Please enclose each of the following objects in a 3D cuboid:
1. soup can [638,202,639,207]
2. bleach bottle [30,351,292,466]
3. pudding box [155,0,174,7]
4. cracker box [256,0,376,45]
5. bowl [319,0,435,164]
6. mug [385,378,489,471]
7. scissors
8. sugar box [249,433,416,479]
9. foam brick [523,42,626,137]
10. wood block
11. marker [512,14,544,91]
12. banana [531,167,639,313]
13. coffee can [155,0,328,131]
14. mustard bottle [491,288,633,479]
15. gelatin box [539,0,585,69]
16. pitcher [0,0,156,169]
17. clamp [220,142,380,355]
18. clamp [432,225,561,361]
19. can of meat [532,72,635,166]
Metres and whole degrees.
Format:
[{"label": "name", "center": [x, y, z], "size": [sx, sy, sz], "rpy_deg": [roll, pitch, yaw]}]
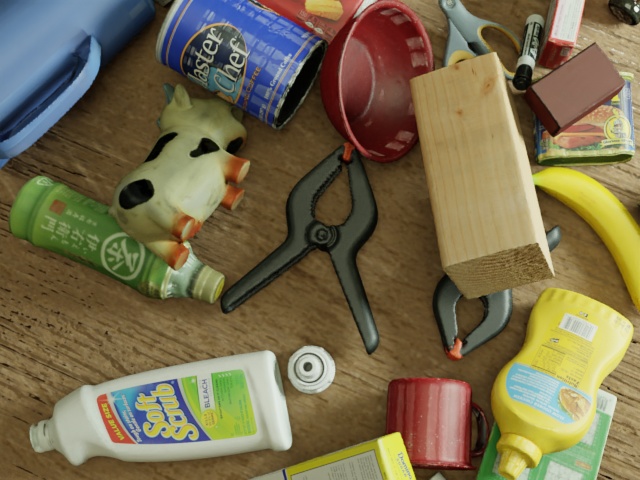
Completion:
[{"label": "soup can", "center": [0.365, -0.005, 1.046], "size": [0.068, 0.068, 0.102], "rpy_deg": [-23, 81, -1]}, {"label": "bleach bottle", "center": [-0.160, 0.180, 1.052], "size": [0.251, 0.068, 0.102], "rpy_deg": [-12, 79, 4]}, {"label": "pudding box", "center": [-0.141, -0.294, 1.106], "size": [0.039, 0.114, 0.090], "rpy_deg": [33, 84, -16]}, {"label": "cracker box", "center": [0.000, -0.314, 1.120], "size": [0.164, 0.072, 0.213], "rpy_deg": [31, 83, 8]}, {"label": "bowl", "center": [0.049, -0.159, 1.069], "size": [0.055, 0.161, 0.162], "rpy_deg": [8, 79, 39]}, {"label": "mug", "center": [0.115, 0.179, 1.027], "size": [0.117, 0.093, 0.081], "rpy_deg": [10, 74, -26]}, {"label": "scissors", "center": [0.125, -0.224, 1.097], "size": [0.201, 0.016, 0.096], "rpy_deg": [39, 94, -9]}, {"label": "sugar box", "center": [0.009, 0.248, 0.996], "size": [0.177, 0.048, 0.093], "rpy_deg": [-24, 78, 35]}, {"label": "foam brick", "center": [0.244, -0.144, 1.026], "size": [0.078, 0.053, 0.051], "rpy_deg": [-34, 83, 1]}, {"label": "wood block", "center": [0.153, -0.061, 1.022], "size": [0.090, 0.090, 0.206], "rpy_deg": [-16, 63, 17]}, {"label": "marker", "center": [0.211, -0.189, 1.077], "size": [0.020, 0.020, 0.121], "rpy_deg": [15, 45, 6]}, {"label": "banana", "center": [0.282, -0.008, 1.066], "size": [0.069, 0.037, 0.198], "rpy_deg": [-43, 82, -8]}, {"label": "coffee can", "center": [-0.077, -0.187, 1.061], "size": [0.140, 0.103, 0.103], "rpy_deg": [31, 83, 6]}, {"label": "mustard bottle", "center": [0.216, 0.141, 1.005], "size": [0.096, 0.058, 0.191], "rpy_deg": [25, 63, 17]}, {"label": "gelatin box", "center": [0.250, -0.227, 1.088], "size": [0.030, 0.073, 0.089], "rpy_deg": [12, 81, 5]}, {"label": "pitcher", "center": [-0.283, -0.191, 1.088], "size": [0.242, 0.145, 0.149], "rpy_deg": [-43, 93, -7]}, {"label": "clamp", "center": [-0.007, 0.001, 1.084], "size": [0.164, 0.036, 0.210], "rpy_deg": [9, 79, 5]}, {"label": "clamp", "center": [0.153, 0.034, 1.068], "size": [0.120, 0.039, 0.171], "rpy_deg": [28, 76, 14]}, {"label": "can of meat", "center": [0.265, -0.120, 1.078], "size": [0.102, 0.057, 0.084], "rpy_deg": [-2, 83, 4]}]
